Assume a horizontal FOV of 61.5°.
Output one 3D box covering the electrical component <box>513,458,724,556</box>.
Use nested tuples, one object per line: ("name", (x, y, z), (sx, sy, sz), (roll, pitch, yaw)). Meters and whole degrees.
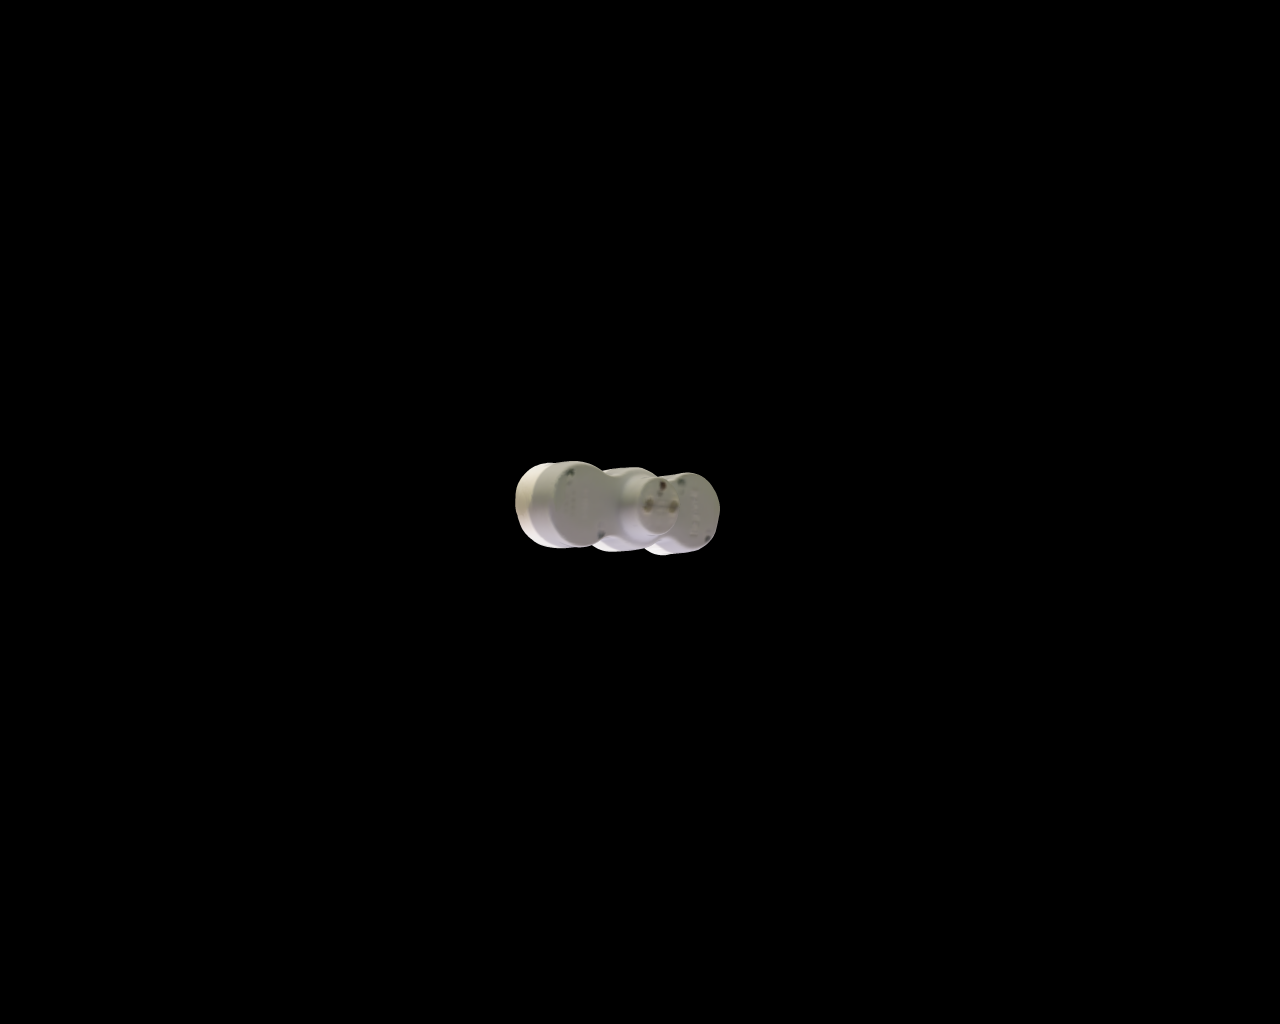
("electrical component", (0.001, -0.003, 0.650), (0.138, 0.052, 0.073), (5, -8, -40))
